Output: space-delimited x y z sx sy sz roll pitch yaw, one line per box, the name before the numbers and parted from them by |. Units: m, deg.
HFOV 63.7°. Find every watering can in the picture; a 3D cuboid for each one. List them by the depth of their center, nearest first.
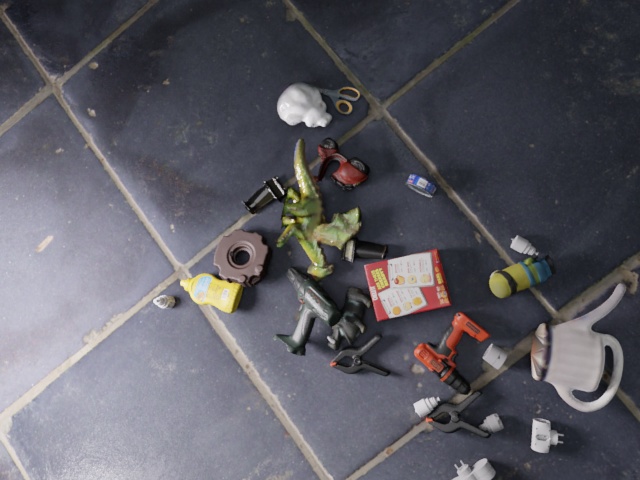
watering can | 0.685 0.271 1.366 0.224 0.349 0.103 9 -4 11

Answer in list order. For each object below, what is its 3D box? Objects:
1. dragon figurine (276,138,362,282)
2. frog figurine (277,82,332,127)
dragon figurine | 0.005 -0.076 1.516 0.243 0.408 0.123 12 7 3
frog figurine | -0.046 -0.396 1.558 0.138 0.161 0.120 -42 -21 -10
